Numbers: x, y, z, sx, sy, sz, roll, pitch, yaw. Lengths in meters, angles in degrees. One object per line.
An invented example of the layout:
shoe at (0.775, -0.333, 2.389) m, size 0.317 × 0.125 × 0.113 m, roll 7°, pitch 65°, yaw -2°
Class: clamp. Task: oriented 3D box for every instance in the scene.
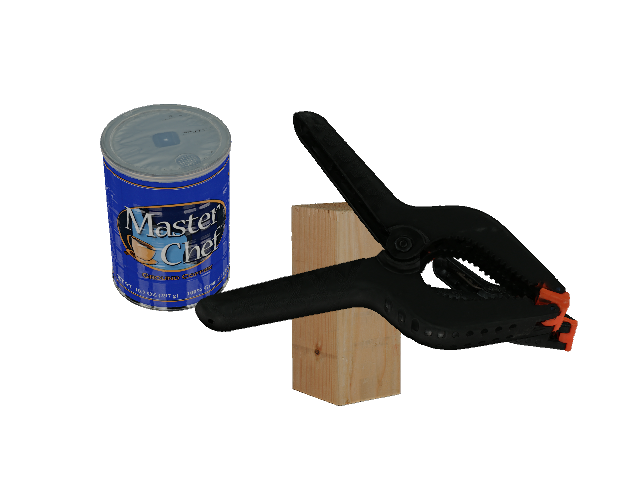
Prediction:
clamp at (0.154, 0.055, 0.987) m, size 0.172 × 0.039 × 0.120 m, roll 19°, pitch 30°, yaw 17°
clamp at (0.040, 0.018, 0.637) m, size 0.210 × 0.164 × 0.036 m, roll 24°, pitch -28°, yaw 15°

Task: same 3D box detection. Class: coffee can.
coffee can at (-0.125, -0.027, 0.884) m, size 0.103 × 0.140 × 0.103 m, roll 2°, pitch 39°, yaw -2°

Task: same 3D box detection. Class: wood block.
wood block at (0.028, 0.064, 1.166) m, size 0.090 × 0.206 × 0.091 m, roll -5°, pitch 9°, yaw -37°
